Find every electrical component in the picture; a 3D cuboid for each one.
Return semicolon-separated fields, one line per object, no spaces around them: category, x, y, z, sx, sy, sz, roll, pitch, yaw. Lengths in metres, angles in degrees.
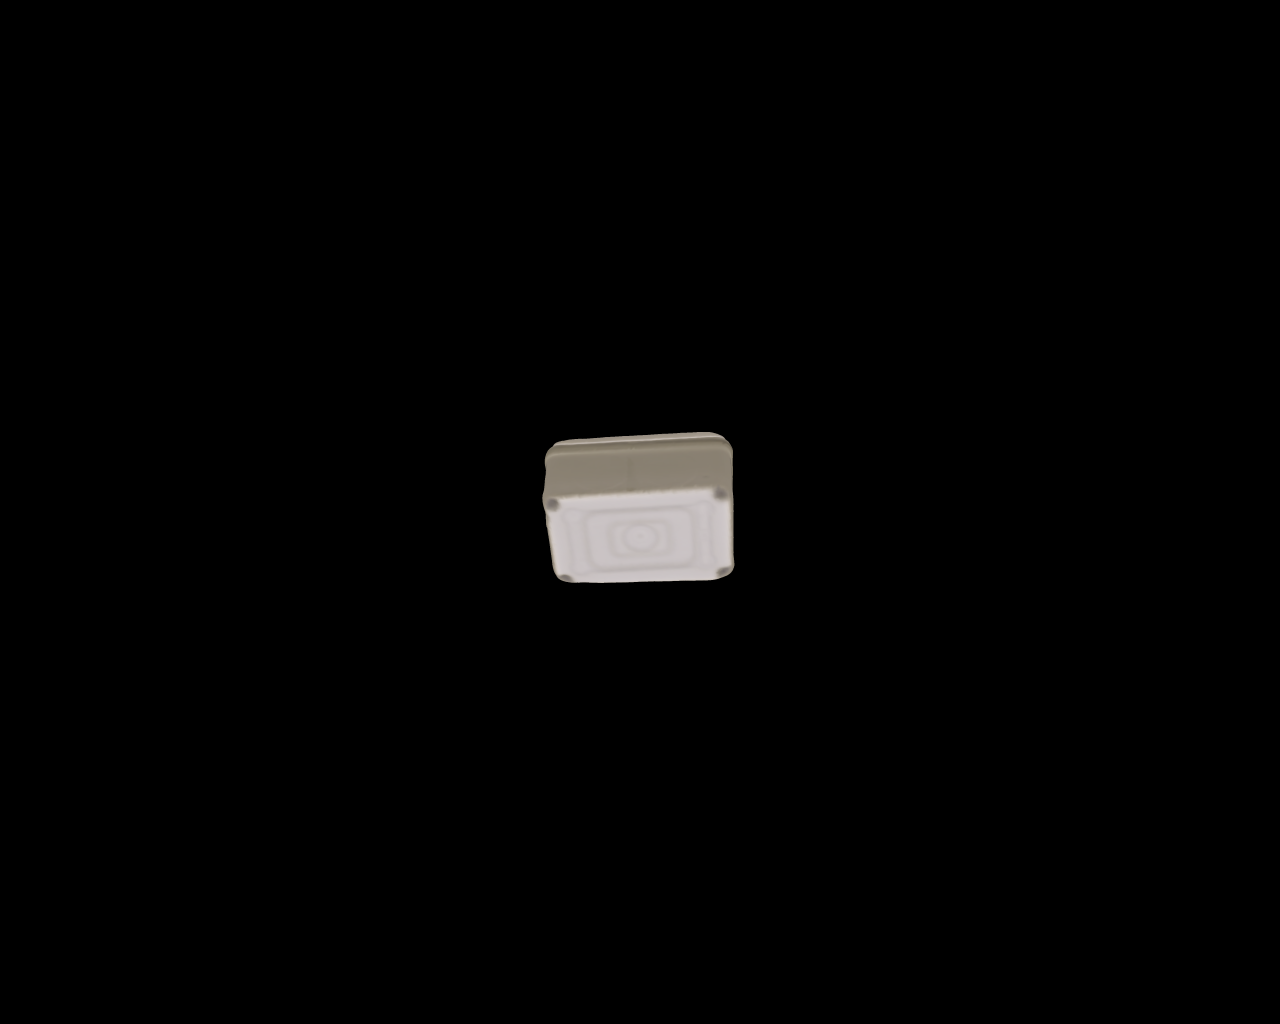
electrical component;0.001;-0.003;0.650;0.113;0.078;0.057;-2;40;2
